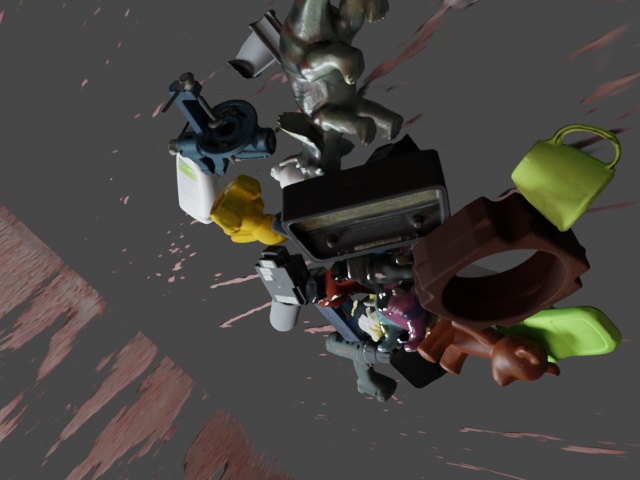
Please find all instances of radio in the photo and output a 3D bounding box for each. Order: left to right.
[{"bbox_3d":[0.070,-0.042,0.776,0.230,0.073,0.131,-12,144,15],"label":"radio"}]

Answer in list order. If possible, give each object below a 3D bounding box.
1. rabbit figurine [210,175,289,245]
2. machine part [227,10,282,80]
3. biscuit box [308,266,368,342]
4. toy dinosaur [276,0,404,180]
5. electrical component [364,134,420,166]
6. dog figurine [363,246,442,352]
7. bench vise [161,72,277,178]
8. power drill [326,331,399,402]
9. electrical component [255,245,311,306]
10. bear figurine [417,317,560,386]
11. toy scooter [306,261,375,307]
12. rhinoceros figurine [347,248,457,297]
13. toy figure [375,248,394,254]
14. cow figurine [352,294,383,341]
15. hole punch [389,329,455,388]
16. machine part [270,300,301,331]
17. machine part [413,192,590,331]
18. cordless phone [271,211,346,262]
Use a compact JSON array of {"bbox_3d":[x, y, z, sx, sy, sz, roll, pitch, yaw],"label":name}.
[{"bbox_3d":[-0.149,-0.038,1.163,0.173,0.122,0.162,28,156,-18],"label":"rabbit figurine"},{"bbox_3d":[-0.089,-0.292,0.833,0.084,0.039,0.139,43,149,-22],"label":"machine part"},{"bbox_3d":[0.037,0.153,1.263,0.202,0.059,0.063,50,147,-18],"label":"biscuit box"},{"bbox_3d":[0.002,-0.235,0.748,0.192,0.131,0.404,18,137,30],"label":"toy dinosaur"},{"bbox_3d":[0.097,-0.111,0.843,0.047,0.075,0.119,48,150,-18],"label":"electrical component"},{"bbox_3d":[0.164,0.097,1.025,0.108,0.191,0.219,-10,90,56],"label":"dog figurine"},{"bbox_3d":[-0.203,-0.208,0.964,0.224,0.129,0.240,13,159,24],"label":"bench vise"},{"bbox_3d":[0.129,0.320,1.366,0.232,0.086,0.207,11,143,40],"label":"power drill"},{"bbox_3d":[-0.078,0.076,1.186,0.115,0.058,0.134,1,123,45],"label":"electrical component"},{"bbox_3d":[0.286,0.197,0.909,0.120,0.132,0.196,34,-179,-41],"label":"bear figurine"},{"bbox_3d":[0.060,0.090,1.108,0.135,0.075,0.184,4,156,-27],"label":"toy scooter"},{"bbox_3d":[0.140,0.041,0.900,0.190,0.112,0.073,-4,109,6],"label":"rhinoceros figurine"},{"bbox_3d":[0.053,-0.015,0.893,0.155,0.058,0.064,15,159,35],"label":"toy figure"},{"bbox_3d":[0.122,0.145,1.161,0.098,0.068,0.167,37,149,15],"label":"cow figurine"},{"bbox_3d":[0.226,0.242,1.174,0.116,0.092,0.142,-38,100,27],"label":"hole punch"},{"bbox_3d":[-0.089,0.172,1.403,0.079,0.079,0.243,33,149,10],"label":"machine part"},{"bbox_3d":[0.249,0.035,0.762,0.201,0.087,0.201,24,131,-30],"label":"machine part"},{"bbox_3d":[-0.003,-0.003,1.097,0.147,0.088,0.184,21,164,26],"label":"cordless phone"}]
